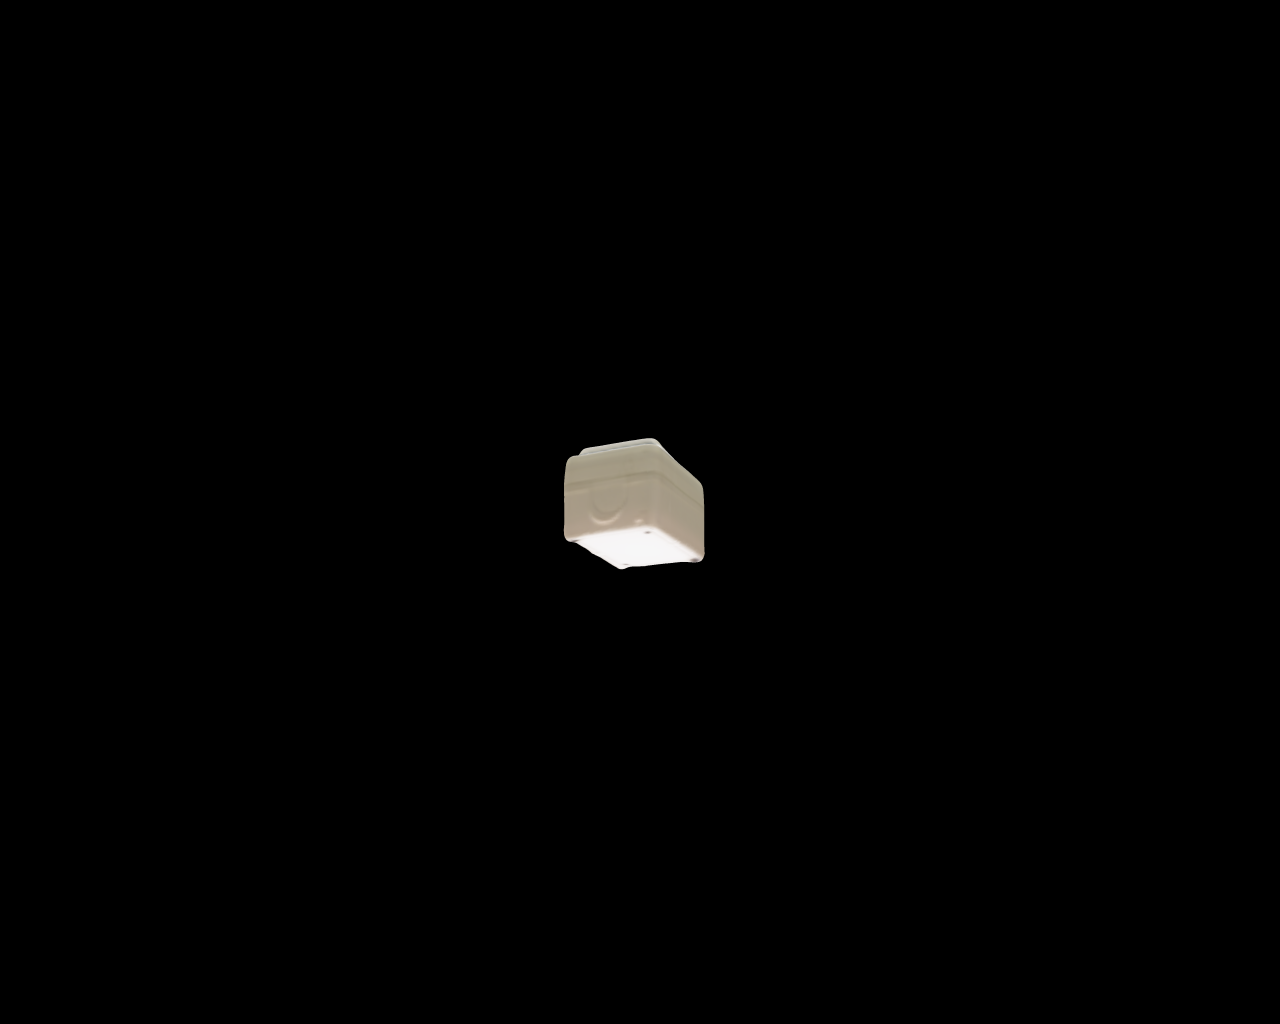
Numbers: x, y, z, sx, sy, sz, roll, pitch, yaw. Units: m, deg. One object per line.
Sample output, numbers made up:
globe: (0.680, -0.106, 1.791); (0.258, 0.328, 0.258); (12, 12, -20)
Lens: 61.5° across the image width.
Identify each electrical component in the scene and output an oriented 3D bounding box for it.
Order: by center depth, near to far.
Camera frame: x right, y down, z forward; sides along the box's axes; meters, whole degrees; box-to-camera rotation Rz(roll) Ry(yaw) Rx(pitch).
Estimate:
electrical component: (0.001, -0.003, 0.650); (0.062, 0.061, 0.096); (-8, -20, 22)
